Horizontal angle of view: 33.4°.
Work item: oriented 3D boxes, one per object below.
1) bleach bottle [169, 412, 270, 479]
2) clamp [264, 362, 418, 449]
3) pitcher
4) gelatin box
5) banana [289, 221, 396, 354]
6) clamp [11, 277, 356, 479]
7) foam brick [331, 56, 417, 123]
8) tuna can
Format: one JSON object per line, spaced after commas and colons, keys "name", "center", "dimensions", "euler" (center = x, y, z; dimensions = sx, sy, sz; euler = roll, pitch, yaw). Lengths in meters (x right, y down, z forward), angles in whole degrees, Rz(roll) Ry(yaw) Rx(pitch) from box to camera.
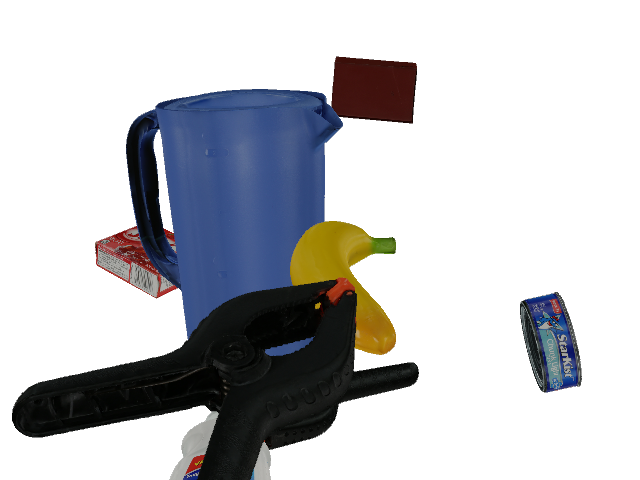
{"name": "bleach bottle", "center": [-0.088, 0.215, 0.844], "dimensions": [0.102, 0.068, 0.251], "euler": [-2, 25, -3]}
{"name": "clamp", "center": [-0.004, 0.153, 1.083], "dimensions": [0.165, 0.036, 0.209], "euler": [14, 30, 20]}
{"name": "pitcher", "center": [-0.066, 0.001, 0.858], "dimensions": [0.144, 0.243, 0.149], "euler": [-8, 15, -21]}
{"name": "gelatin box", "center": [-0.166, 0.016, 1.051], "dimensions": [0.089, 0.030, 0.073], "euler": [25, 32, 30]}
{"name": "banana", "center": [0.014, 0.021, 0.679], "dimensions": [0.069, 0.037, 0.197], "euler": [2, 19, 4]}
{"name": "clamp", "center": [-0.036, 0.071, 0.477], "dimensions": [0.171, 0.039, 0.120], "euler": [-27, 50, -31]}
{"name": "foam brick", "center": [0.050, -0.140, 0.990], "dimensions": [0.078, 0.051, 0.053], "euler": [6, 16, 3]}
{"name": "tuna can", "center": [0.204, 0.091, 0.948], "dimensions": [0.034, 0.086, 0.086], "euler": [-12, -1, 3]}
